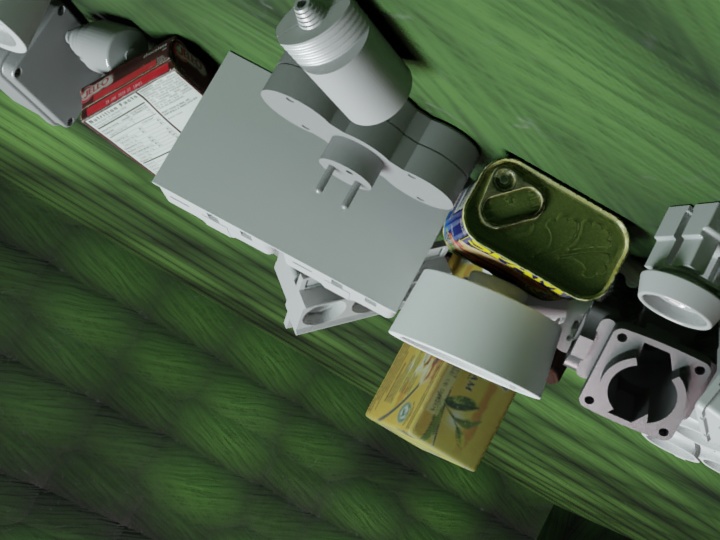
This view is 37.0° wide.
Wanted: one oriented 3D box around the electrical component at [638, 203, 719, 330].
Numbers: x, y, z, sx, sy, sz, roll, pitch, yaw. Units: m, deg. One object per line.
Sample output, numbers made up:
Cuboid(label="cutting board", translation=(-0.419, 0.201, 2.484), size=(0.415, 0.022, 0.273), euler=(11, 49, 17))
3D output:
Cuboid(label="electrical component", translation=(0.180, -0.002, 0.575), size=(0.048, 0.055, 0.066), euler=(31, 170, -16))

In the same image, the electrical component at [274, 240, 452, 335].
Cuboid(label="electrical component", translation=(0.000, 0.000, 0.836), size=(0.078, 0.121, 0.063), euler=(113, 139, -57))

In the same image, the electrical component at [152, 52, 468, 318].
Cuboid(label="electrical component", translation=(-0.034, -0.056, 0.754), size=(0.186, 0.105, 0.060), euler=(28, 171, 3))

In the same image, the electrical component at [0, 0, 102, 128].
Cuboid(label="electrical component", translation=(-0.259, -0.174, 0.869), size=(0.057, 0.078, 0.113), euler=(29, 171, 16))

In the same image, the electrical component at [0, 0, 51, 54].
Cuboid(label="electrical component", translation=(-0.269, -0.210, 0.761), size=(0.108, 0.060, 0.108), euler=(28, 171, 5))

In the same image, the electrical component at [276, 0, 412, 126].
Cuboid(label="electrical component", translation=(-0.010, -0.115, 0.562), size=(0.043, 0.043, 0.081), euler=(21, 168, 37))

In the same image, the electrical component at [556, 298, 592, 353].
Cuboid(label="electrical component", translation=(0.159, 0.037, 0.879), size=(0.048, 0.048, 0.062), euler=(36, 175, -38))

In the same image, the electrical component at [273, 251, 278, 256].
Cuboid(label="electrical component", translation=(-0.053, -0.037, 1.044), size=(0.061, 0.061, 0.096), euler=(36, 168, -39))

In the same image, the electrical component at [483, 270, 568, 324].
Cuboid(label="electrical component", translation=(0.120, 0.012, 0.785), size=(0.064, 0.081, 0.042), euler=(7, 172, -5))

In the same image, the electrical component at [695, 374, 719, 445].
Cuboid(label="electrical component", translation=(0.248, 0.071, 0.639), size=(0.048, 0.099, 0.099), euler=(38, 176, 28))

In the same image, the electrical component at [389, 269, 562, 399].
Cuboid(label="electrical component", translation=(0.080, 0.035, 0.706), size=(0.108, 0.060, 0.108), euler=(24, 175, 2))

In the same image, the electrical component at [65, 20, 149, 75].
Cuboid(label="electrical component", translation=(-0.196, -0.170, 0.819), size=(0.078, 0.040, 0.040), euler=(22, 169, 35))

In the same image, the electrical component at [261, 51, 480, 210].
Cuboid(label="electrical component", translation=(-0.001, -0.074, 0.661), size=(0.138, 0.073, 0.052), euler=(31, 170, -13))

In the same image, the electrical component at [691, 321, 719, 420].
Cuboid(label="electrical component", translation=(0.237, 0.067, 0.752), size=(0.096, 0.061, 0.061), euler=(27, 171, 10))

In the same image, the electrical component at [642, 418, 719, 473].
Cuboid(label="electrical component", translation=(0.282, 0.117, 0.894), size=(0.105, 0.060, 0.186), euler=(21, 168, 39))
